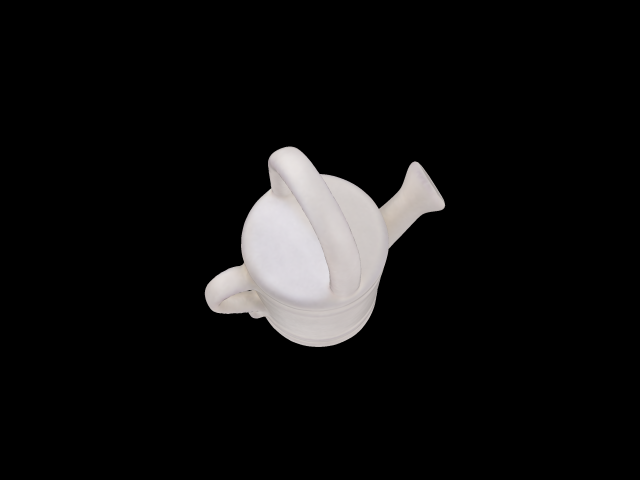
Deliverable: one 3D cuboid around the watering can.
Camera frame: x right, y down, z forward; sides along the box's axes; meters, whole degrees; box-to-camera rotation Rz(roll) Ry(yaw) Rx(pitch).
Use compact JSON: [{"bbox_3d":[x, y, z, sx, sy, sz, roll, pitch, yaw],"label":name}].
[{"bbox_3d":[0.003,0.000,0.401,0.100,0.194,0.173,39,73,15],"label":"watering can"}]
